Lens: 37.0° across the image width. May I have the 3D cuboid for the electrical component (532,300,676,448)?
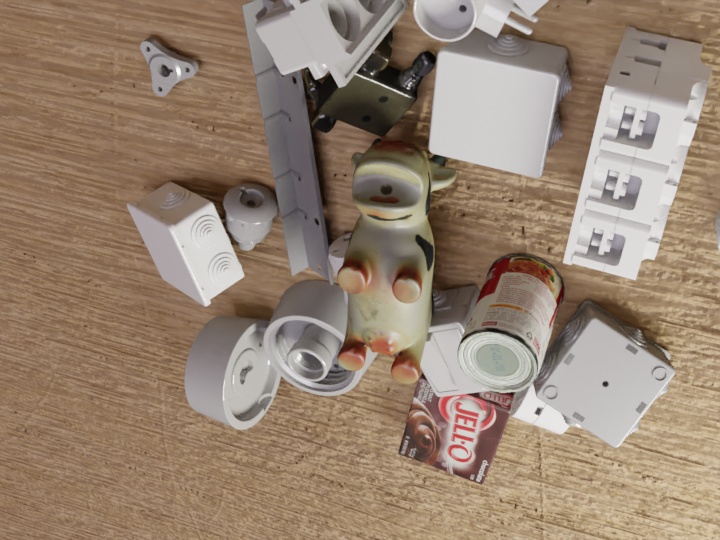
[{"bbox_3d":[0.202,0.088,0.896,0.100,0.048,0.099,33,103,-3],"label":"electrical component"}]

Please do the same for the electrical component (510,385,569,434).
[{"bbox_3d":[0.167,0.114,0.957,0.047,0.055,0.055,24,133,0],"label":"electrical component"}]

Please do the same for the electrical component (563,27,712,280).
[{"bbox_3d":[0.196,-0.079,0.757,0.062,0.089,0.150,16,132,13],"label":"electrical component"}]

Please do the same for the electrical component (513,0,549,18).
[{"bbox_3d":[0.085,-0.268,0.673,0.186,0.060,0.105,42,132,-12],"label":"electrical component"}]

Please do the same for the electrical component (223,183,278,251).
[{"bbox_3d":[-0.100,-0.043,0.960,0.048,0.048,0.062,23,141,6],"label":"electrical component"}]

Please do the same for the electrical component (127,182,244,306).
[{"bbox_3d":[-0.157,-0.026,0.974,0.100,0.048,0.099,26,144,49],"label":"electrical component"}]

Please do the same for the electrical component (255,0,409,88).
[{"bbox_3d":[-0.017,-0.187,0.747,0.063,0.121,0.078,-11,122,35],"label":"electrical component"}]

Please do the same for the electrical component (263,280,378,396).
[{"bbox_3d":[-0.039,0.070,1.012,0.108,0.060,0.108,13,131,16],"label":"electrical component"}]

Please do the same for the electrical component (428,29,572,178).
[{"bbox_3d":[0.102,-0.125,0.792,0.100,0.048,0.099,15,132,14],"label":"electrical component"}]

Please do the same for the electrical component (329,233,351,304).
[{"bbox_3d":[0.000,0.000,0.947,0.045,0.045,0.055,-2,125,27],"label":"electrical component"}]

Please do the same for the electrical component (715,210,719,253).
[{"bbox_3d":[0.310,-0.014,0.789,0.077,0.043,0.079,-9,124,31],"label":"electrical component"}]

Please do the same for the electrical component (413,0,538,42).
[{"bbox_3d":[0.084,-0.184,0.732,0.079,0.077,0.043,28,133,1],"label":"electrical component"}]

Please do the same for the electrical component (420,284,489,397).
[{"bbox_3d":[0.081,0.061,0.947,0.062,0.061,0.096,-12,121,32],"label":"electrical component"}]

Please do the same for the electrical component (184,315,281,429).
[{"bbox_3d":[-0.128,0.095,1.047,0.060,0.108,0.108,11,131,25],"label":"electrical component"}]
